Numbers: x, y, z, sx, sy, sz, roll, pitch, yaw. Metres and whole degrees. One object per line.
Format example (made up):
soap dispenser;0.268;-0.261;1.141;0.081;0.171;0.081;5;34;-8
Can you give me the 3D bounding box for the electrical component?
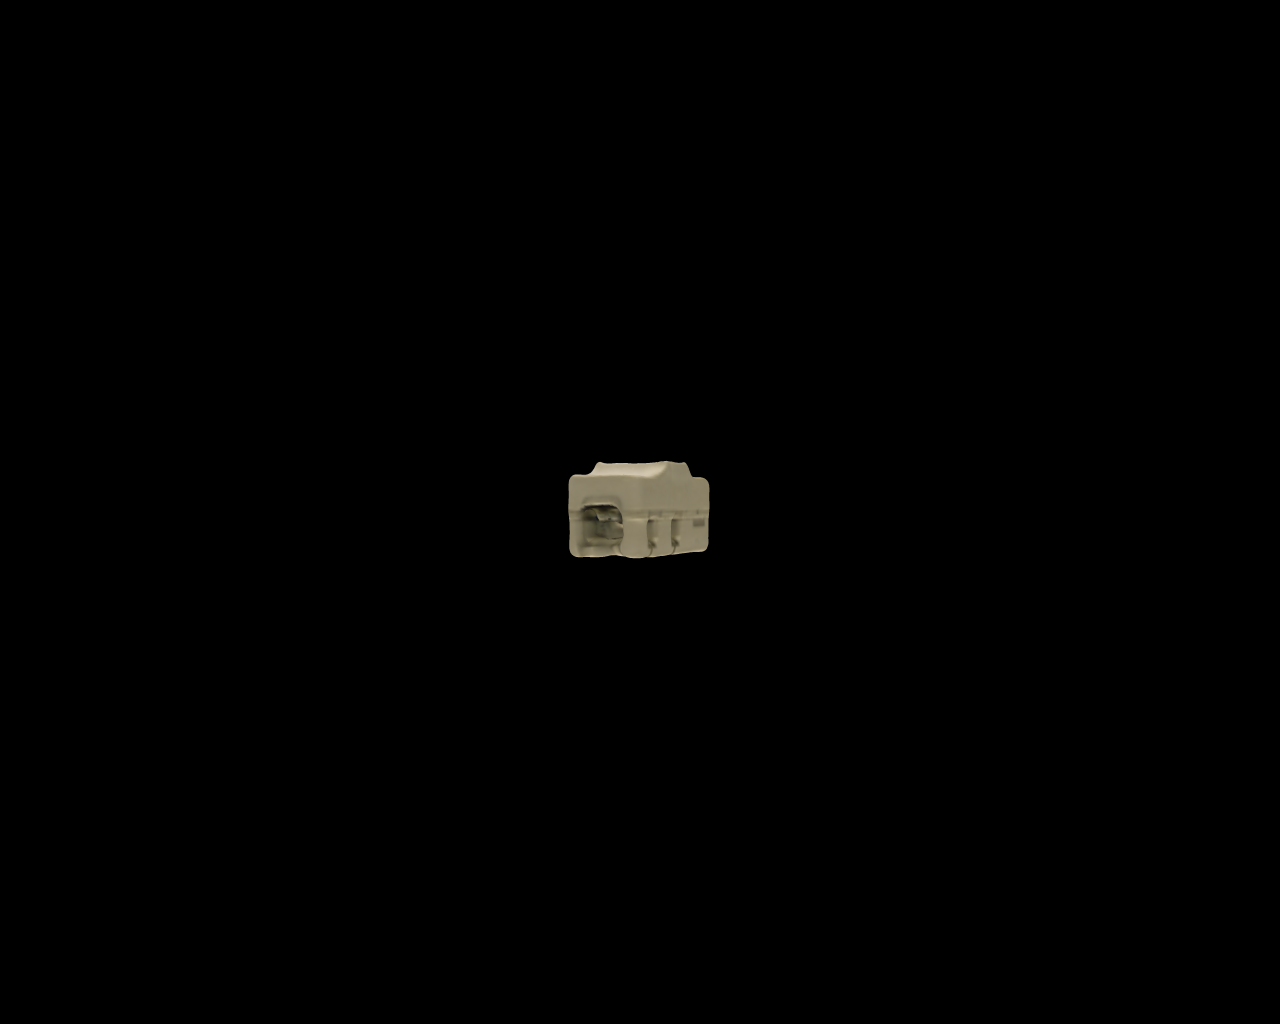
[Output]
electrical component;0.001;-0.003;0.650;0.050;0.055;0.089;0;0;32
